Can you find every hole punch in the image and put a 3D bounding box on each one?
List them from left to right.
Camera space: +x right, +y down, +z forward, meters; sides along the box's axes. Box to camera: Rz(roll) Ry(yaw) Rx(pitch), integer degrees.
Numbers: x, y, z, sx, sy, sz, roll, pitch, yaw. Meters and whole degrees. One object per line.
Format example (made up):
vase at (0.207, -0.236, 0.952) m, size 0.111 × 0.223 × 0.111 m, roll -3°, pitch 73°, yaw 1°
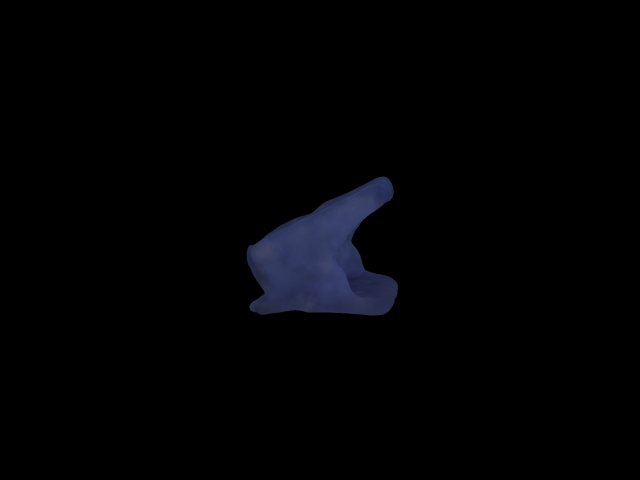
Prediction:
hole punch at (0.004, 0.001, 0.400) m, size 0.101 × 0.091 × 0.109 m, roll 1°, pitch 7°, yaw 9°
